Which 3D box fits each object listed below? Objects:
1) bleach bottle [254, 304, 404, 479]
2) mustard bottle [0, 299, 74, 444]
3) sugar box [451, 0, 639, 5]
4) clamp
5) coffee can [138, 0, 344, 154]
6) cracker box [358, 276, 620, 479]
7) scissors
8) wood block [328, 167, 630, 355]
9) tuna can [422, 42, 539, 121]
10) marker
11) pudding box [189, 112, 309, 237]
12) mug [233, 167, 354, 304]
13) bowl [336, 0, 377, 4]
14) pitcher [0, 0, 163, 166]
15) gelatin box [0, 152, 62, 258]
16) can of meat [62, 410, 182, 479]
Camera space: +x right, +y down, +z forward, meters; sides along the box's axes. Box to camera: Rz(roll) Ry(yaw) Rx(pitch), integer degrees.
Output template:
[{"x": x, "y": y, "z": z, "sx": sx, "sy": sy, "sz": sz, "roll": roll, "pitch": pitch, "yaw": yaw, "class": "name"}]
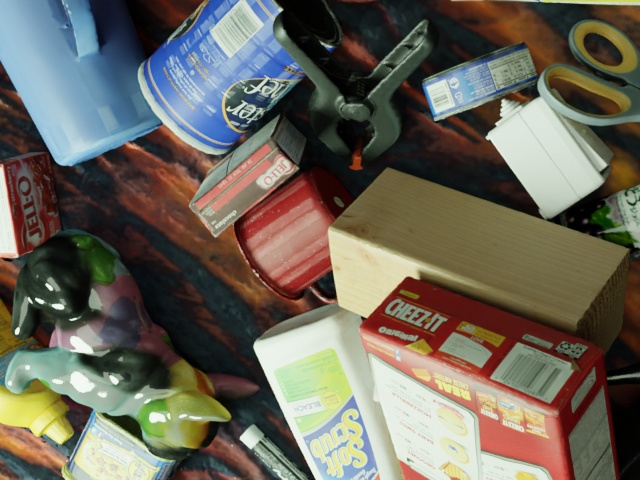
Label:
[{"x": 0.037, "y": 0.183, "z": 0.942, "sx": 0.103, "sy": 0.068, "sz": 0.251, "roll": -22, "pitch": 97, "yaw": 26, "class": "bleach bottle"}, {"x": -0.311, "y": 0.124, "z": 1.045, "sx": 0.191, "sy": 0.096, "sz": 0.058, "roll": 46, "pitch": 115, "yaw": 5, "class": "mustard bottle"}, {"x": 0.190, "y": -0.193, "z": 0.768, "sx": 0.176, "sy": 0.093, "sz": 0.048, "roll": 7, "pitch": 105, "yaw": 19, "class": "sugar box"}, {"x": 0.038, "y": -0.116, "z": 0.828, "sx": 0.120, "sy": 0.171, "sz": 0.039, "roll": 6, "pitch": 61, "yaw": 17, "class": "clamp"}, {"x": -0.066, "y": -0.153, "z": 0.874, "sx": 0.140, "sy": 0.102, "sz": 0.103, "roll": -40, "pitch": 87, "yaw": 25, "class": "coffee can"}, {"x": 0.130, "y": 0.142, "z": 0.776, "sx": 0.164, "sy": 0.072, "sz": 0.213, "roll": 19, "pitch": 142, "yaw": 38, "class": "cracker box"}, {"x": 0.260, "y": -0.107, "z": 0.797, "sx": 0.201, "sy": 0.016, "sz": 0.096, "roll": 13, "pitch": 67, "yaw": -7, "class": "scissors"}, {"x": 0.118, "y": 0.031, "z": 0.816, "sx": 0.206, "sy": 0.090, "sz": 0.090, "roll": 21, "pitch": 139, "yaw": 29, "class": "wood block"}, {"x": 0.123, "y": -0.121, "z": 0.817, "sx": 0.086, "sy": 0.086, "sz": 0.034, "roll": -19, "pitch": 95, "yaw": 24, "class": "tuna can"}, {"x": -0.025, "y": 0.221, "z": 0.999, "sx": 0.121, "sy": 0.020, "sz": 0.020, "roll": 42, "pitch": 114, "yaw": 7, "class": "marker"}, {"x": -0.056, "y": -0.056, "z": 0.880, "sx": 0.090, "sy": 0.113, "sz": 0.039, "roll": -37, "pitch": 103, "yaw": 14, "class": "pudding box"}, {"x": -0.006, "y": 0.001, "z": 0.900, "sx": 0.082, "sy": 0.093, "sz": 0.117, "roll": -35, "pitch": 97, "yaw": 20, "class": "mug"}, {"x": 0.036, "y": -0.267, "z": 0.831, "sx": 0.162, "sy": 0.055, "sz": 0.162, "roll": 5, "pitch": 105, "yaw": 20, "class": "bowl"}, {"x": -0.223, "y": -0.192, "z": 0.908, "sx": 0.145, "sy": 0.149, "sz": 0.243, "roll": -21, "pitch": 98, "yaw": 24, "class": "pitcher"}, {"x": -0.280, "y": -0.034, "z": 1.005, "sx": 0.030, "sy": 0.073, "sz": 0.089, "roll": -1, "pitch": 103, "yaw": 22, "class": "gelatin box"}, {"x": -0.189, "y": 0.213, "z": 1.042, "sx": 0.102, "sy": 0.057, "sz": 0.084, "roll": 32, "pitch": 110, "yaw": 11, "class": "can of meat"}]
